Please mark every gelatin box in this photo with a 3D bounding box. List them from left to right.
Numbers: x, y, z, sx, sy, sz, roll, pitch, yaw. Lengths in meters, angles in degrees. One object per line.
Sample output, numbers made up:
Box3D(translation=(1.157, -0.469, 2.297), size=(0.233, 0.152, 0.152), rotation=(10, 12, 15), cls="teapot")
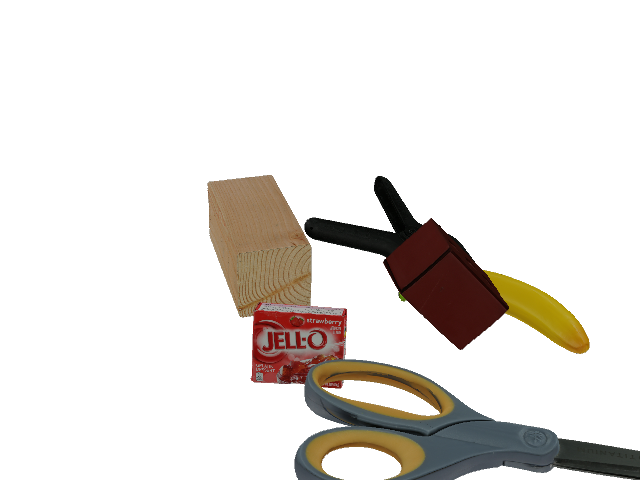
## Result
Box3D(translation=(-0.021, 0.100, 1.018), size=(0.089, 0.073, 0.030), rotation=(4, 14, 6), cls="gelatin box")

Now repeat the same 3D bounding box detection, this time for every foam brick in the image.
Box3D(translation=(0.095, 0.034, 0.808), size=(0.078, 0.051, 0.053), rotation=(43, 11, -28), cls="foam brick")

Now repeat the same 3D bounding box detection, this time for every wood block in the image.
Box3D(translation=(-0.080, 0.002, 1.342), size=(0.090, 0.090, 0.206), rotation=(-7, 29, -14), cls="wood block")

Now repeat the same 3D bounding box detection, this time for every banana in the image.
Box3D(translation=(0.181, 0.064, 1.074), size=(0.198, 0.069, 0.037), rotation=(14, -37, 26), cls="banana")

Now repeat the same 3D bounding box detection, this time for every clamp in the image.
Box3D(translation=(0.094, 0.005, 1.257), size=(0.210, 0.036, 0.164), rotation=(38, 42, 26), cls="clamp")

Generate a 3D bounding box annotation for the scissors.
Box3D(translation=(0.077, 0.097, 0.449), size=(0.202, 0.016, 0.096), rotation=(16, 34, 23), cls="scissors")
